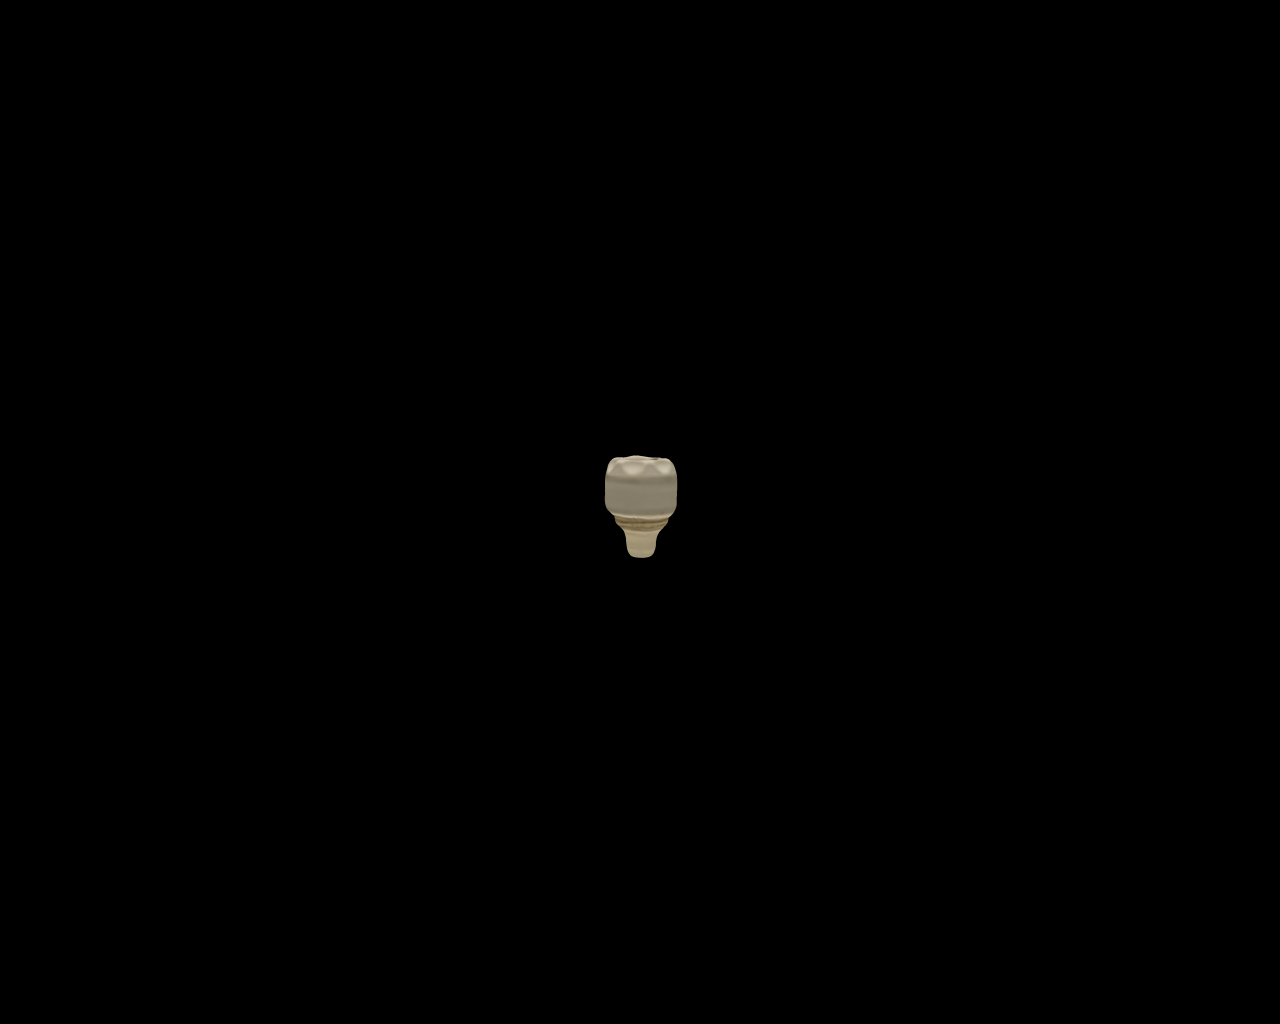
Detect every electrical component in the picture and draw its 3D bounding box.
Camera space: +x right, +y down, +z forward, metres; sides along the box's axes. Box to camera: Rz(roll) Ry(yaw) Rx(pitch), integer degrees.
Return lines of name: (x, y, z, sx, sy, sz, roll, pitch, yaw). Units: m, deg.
electrical component: (0.001, -0.003, 0.650, 0.043, 0.062, 0.043, 0, 8, 0)
